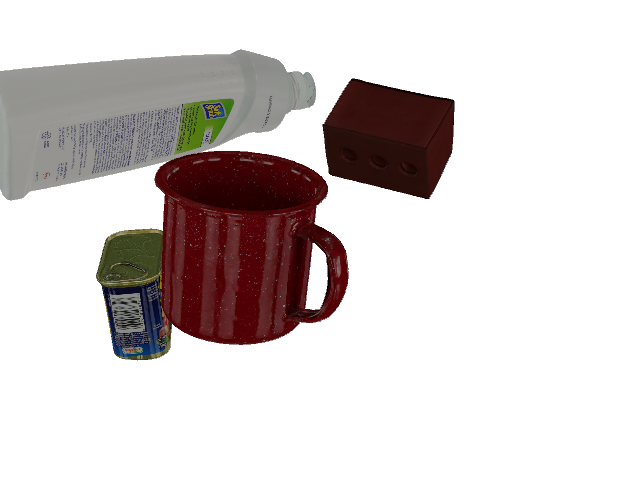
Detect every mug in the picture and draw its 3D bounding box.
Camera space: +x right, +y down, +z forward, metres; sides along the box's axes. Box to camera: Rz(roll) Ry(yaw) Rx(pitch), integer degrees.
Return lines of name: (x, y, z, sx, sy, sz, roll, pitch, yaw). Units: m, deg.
mug: (-0.035, 0.008, 0.582, 0.117, 0.081, 0.093, 19, 27, 27)

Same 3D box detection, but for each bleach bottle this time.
bleach bottle: (-0.125, -0.097, 0.830, 0.250, 0.068, 0.103, -11, -30, -23)

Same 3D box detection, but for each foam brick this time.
foam brick: (0.049, -0.071, 0.744, 0.078, 0.051, 0.053, 15, -37, 19)

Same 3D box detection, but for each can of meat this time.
can of meat: (-0.166, 0.049, 0.976, 0.057, 0.084, 0.102, -5, 27, -2)
